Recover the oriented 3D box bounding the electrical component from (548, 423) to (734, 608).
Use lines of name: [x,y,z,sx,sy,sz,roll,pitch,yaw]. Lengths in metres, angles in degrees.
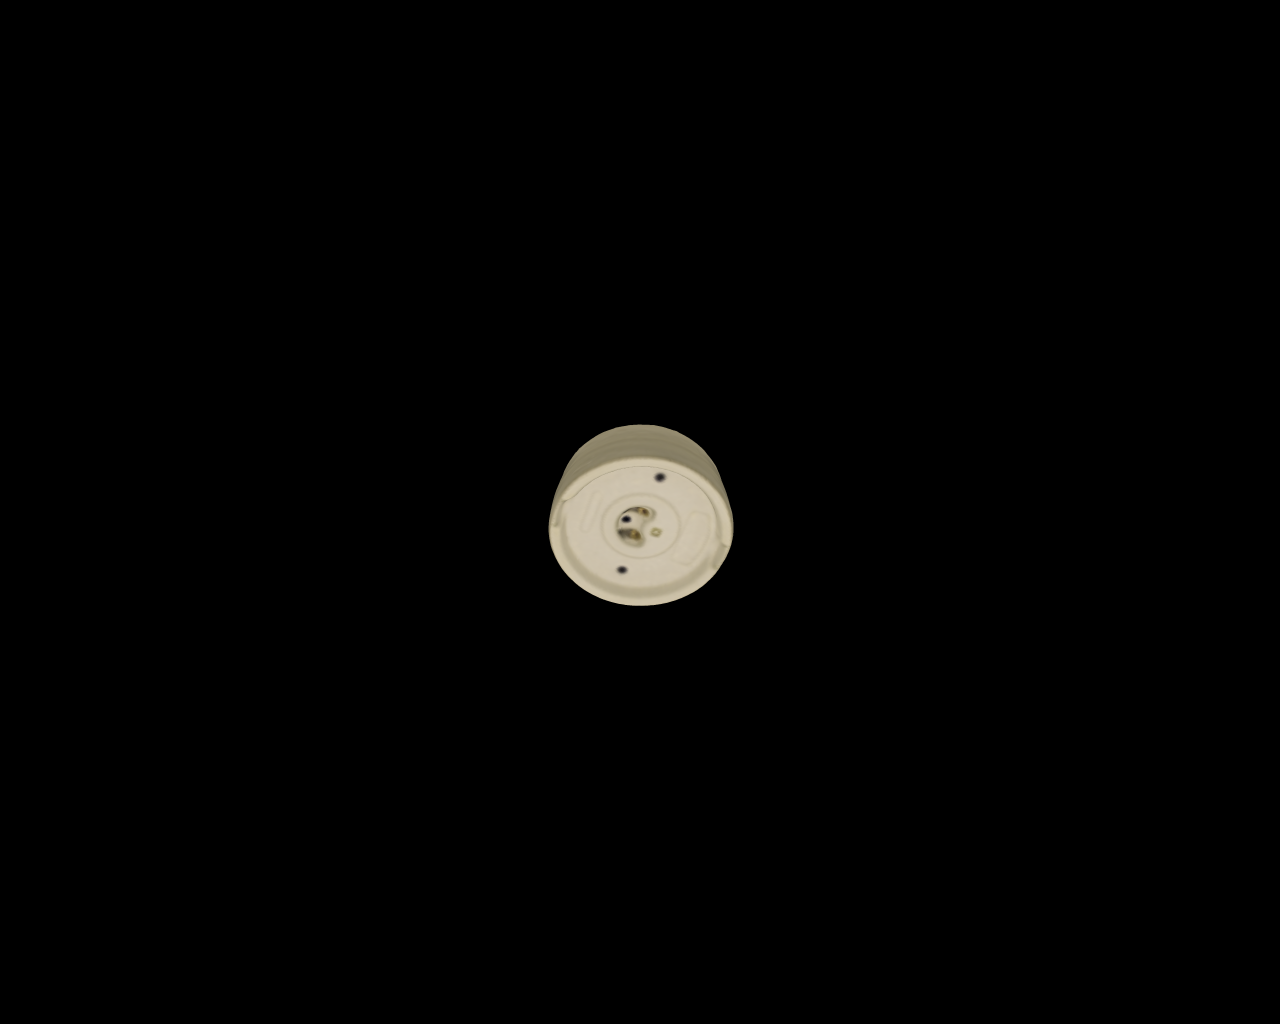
electrical component: [0.001,-0.003,0.650,0.108,0.108,0.060,0,34,0]
